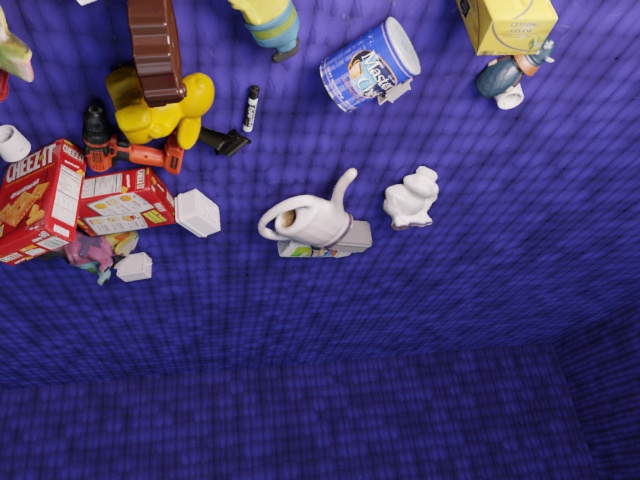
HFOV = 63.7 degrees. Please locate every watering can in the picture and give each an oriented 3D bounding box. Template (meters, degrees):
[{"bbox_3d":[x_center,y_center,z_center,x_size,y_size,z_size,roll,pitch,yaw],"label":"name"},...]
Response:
[{"bbox_3d":[0.004,-0.066,1.306,0.344,0.106,0.222,-26,-31,32],"label":"watering can"}]

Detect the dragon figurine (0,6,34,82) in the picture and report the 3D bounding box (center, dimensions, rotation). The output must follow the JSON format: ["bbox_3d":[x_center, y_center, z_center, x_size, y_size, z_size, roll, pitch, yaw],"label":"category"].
[{"bbox_3d":[-0.515,-0.352,0.617,0.241,0.125,0.404,-17,-41,32],"label":"dragon figurine"}]

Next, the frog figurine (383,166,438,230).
[{"bbox_3d":[0.232,-0.118,1.308,0.137,0.156,0.125,2,26,-3],"label":"frog figurine"}]
